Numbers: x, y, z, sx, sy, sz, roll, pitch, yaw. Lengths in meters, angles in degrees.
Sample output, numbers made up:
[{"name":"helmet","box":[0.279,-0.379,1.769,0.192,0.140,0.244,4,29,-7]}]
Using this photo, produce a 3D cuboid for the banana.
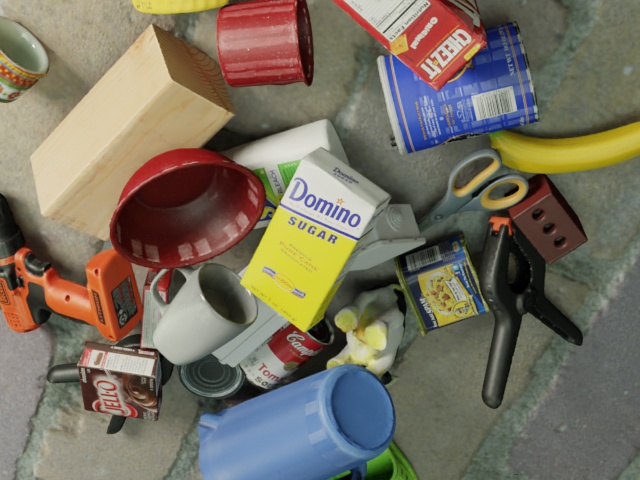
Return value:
[{"name":"banana","box":[0.265,-0.098,1.121,0.198,0.037,0.069,-1,151,0]}]

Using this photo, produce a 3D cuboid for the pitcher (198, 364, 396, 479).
[{"name":"pitcher","box":[-0.018,0.234,1.241,0.148,0.145,0.243,-2,160,-40]}]

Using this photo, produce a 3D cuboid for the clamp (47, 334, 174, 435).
[{"name":"clamp","box":[-0.247,0.159,1.302,0.120,0.039,0.172,37,112,-26]}]

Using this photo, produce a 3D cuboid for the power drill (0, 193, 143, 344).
[{"name":"power drill","box":[-0.293,0.033,1.176,0.188,0.057,0.184,10,128,28]}]

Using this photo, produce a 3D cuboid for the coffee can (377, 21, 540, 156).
[{"name":"coffee can","box":[0.137,-0.150,1.061,0.140,0.103,0.103,-14,121,9]}]

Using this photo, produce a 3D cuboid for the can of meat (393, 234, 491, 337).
[{"name":"can of meat","box":[0.140,0.050,1.214,0.084,0.057,0.102,-19,122,10]}]

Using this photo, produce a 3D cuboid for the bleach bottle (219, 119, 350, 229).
[{"name":"bleach bottle","box":[-0.092,-0.048,1.155,0.251,0.068,0.102,-17,121,14]}]

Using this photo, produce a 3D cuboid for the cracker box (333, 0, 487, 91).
[{"name":"cracker box","box":[0.051,-0.254,0.962,0.213,0.164,0.072,37,117,-20]}]

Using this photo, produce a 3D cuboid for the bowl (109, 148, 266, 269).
[{"name":"bowl","box":[-0.138,-0.041,1.073,0.162,0.055,0.162,-17,145,-12]}]

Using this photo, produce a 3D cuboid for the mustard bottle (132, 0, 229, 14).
[{"name":"mustard bottle","box":[-0.140,-0.310,0.992,0.096,0.058,0.192,-3,122,3]}]

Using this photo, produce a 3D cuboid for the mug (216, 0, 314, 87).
[{"name":"mug","box":[-0.051,-0.189,1.058,0.081,0.093,0.117,-4,158,9]}]

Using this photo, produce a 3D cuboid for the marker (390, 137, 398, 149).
[{"name":"marker","box":[0.134,-0.118,1.131,0.121,0.020,0.020,-14,121,9]}]

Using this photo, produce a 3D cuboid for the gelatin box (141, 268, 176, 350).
[{"name":"gelatin box","box":[-0.186,0.070,1.223,0.030,0.073,0.089,6,122,-3]}]

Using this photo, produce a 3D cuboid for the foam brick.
[{"name":"foam brick","box":[0.247,-0.025,1.168,0.053,0.051,0.078,-35,115,20]}]

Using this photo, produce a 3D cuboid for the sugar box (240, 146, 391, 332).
[{"name":"sugar box","box":[-0.008,0.001,1.098,0.093,0.048,0.176,35,126,12]}]

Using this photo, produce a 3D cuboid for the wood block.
[{"name":"wood block","box":[-0.194,-0.106,1.090,0.206,0.091,0.090,-42,137,23]}]

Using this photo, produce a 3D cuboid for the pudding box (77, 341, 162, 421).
[{"name":"pudding box","box":[-0.230,0.166,1.241,0.090,0.039,0.113,8,141,-1]}]

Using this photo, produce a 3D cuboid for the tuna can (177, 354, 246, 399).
[{"name":"tuna can","box":[-0.131,0.152,1.297,0.086,0.033,0.086,1,122,1]}]

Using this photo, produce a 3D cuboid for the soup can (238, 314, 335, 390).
[{"name":"soup can","box":[-0.042,0.122,1.257,0.068,0.068,0.102,40,115,-21]}]

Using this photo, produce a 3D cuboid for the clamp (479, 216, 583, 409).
[{"name":"clamp","box":[0.233,0.068,1.212,0.164,0.036,0.210,-22,110,-34]}]

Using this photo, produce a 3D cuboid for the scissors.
[{"name":"scissors","box":[0.151,-0.028,1.172,0.096,0.016,0.202,17,137,-18]}]
